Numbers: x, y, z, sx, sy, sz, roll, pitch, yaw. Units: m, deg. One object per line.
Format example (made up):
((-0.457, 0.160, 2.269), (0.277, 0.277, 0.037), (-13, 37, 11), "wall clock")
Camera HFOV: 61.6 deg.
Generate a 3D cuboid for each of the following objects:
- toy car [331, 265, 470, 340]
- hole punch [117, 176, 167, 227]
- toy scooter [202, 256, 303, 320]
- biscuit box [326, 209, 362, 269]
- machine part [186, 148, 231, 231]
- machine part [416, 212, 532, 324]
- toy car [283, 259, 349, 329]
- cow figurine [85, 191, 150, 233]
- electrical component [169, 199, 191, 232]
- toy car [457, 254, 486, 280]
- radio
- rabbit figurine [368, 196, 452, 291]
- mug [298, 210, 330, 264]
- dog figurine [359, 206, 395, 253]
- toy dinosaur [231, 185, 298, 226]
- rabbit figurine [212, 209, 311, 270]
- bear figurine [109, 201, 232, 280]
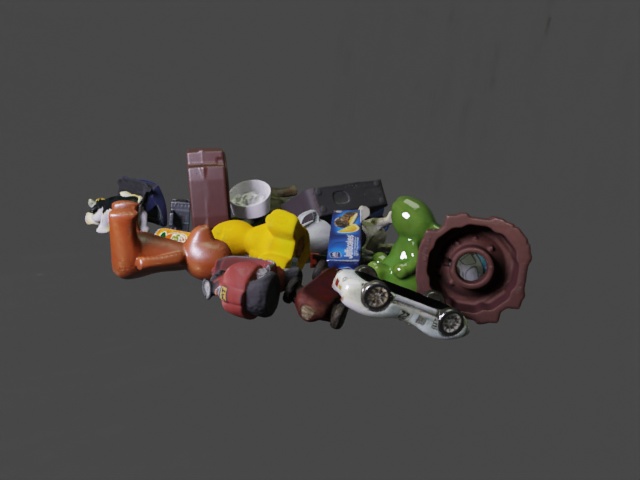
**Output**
((0.112, 0.087, 0.729), (0.201, 0.056, 0.074), (21, 12, -18), "toy car")
((-0.429, -0.090, 1.304), (0.142, 0.115, 0.092), (16, 6, 40), "hole punch")
((-0.111, 0.060, 0.767), (0.135, 0.075, 0.184), (8, 8, 13), "toy scooter")
((0.048, 0.012, 0.986), (0.059, 0.062, 0.203), (0, 28, 4), "biscuit box")
((-0.251, -0.106, 1.217), (0.087, 0.201, 0.201), (-6, 12, -11), "machine part")
((0.232, 0.041, 0.826), (0.180, 0.179, 0.056), (8, 7, 11), "machine part")
((0.011, 0.079, 0.794), (0.089, 0.053, 0.202), (23, 13, 11), "toy car")
((-0.450, -0.062, 1.171), (0.168, 0.098, 0.068), (11, 18, 26), "cow figurine")
((-0.333, -0.058, 1.275), (0.048, 0.074, 0.119), (3, 7, -15), "electrical component")
((0.306, 0.056, 1.008), (0.103, 0.109, 0.162), (-16, 20, 8), "toy car")
((0.038, -0.082, 1.260), (0.229, 0.073, 0.131), (-13, -8, -33), "radio")
((0.159, 0.013, 0.914), (0.159, 0.170, 0.121), (10, 11, 21), "rabbit figurine")
((-0.029, -0.001, 1.084), (0.081, 0.109, 0.107), (20, 31, 34), "mug")
((0.081, -0.008, 1.241), (0.172, 0.121, 0.191), (8, -4, -20), "dog figurine")
((-0.130, -0.066, 1.387), (0.199, 0.105, 0.472), (-4, 17, -12), "toy dinosaur")
((-0.109, -0.001, 0.979), (0.173, 0.121, 0.162), (8, 6, 14), "rabbit figurine")
((-0.230, 0.005, 0.859), (0.196, 0.131, 0.120), (-3, 14, -14), "bear figurine")
